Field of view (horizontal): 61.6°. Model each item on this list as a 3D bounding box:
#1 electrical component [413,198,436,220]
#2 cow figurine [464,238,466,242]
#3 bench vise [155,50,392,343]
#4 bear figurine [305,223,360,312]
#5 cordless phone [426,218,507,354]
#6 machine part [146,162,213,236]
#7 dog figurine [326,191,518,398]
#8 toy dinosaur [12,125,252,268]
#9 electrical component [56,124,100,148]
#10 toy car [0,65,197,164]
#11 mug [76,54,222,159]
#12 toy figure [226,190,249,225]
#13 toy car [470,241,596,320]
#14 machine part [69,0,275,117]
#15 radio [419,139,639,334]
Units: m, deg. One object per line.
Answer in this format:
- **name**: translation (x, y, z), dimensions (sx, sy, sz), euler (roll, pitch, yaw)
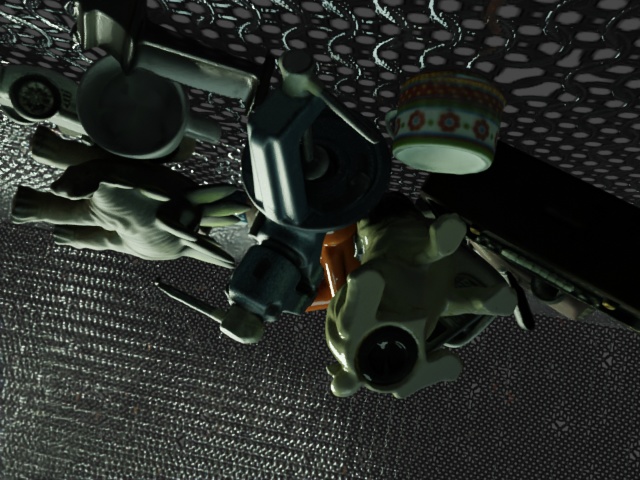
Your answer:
- **electrical component**: translation (0.165, -0.040, 0.729), dimensions (0.063, 0.021, 0.094), euler (15, 170, -32)
- **cow figurine**: translation (0.257, 0.033, 0.864), dimensions (0.085, 0.127, 0.195), euler (19, -177, -44)
- **bench vise**: translation (-0.024, -0.036, 0.411), dimensions (0.129, 0.223, 0.240), euler (36, 161, 15)
- **bear figurine**: translation (0.003, -0.002, 0.636), dimensions (0.132, 0.120, 0.195), euler (-1, 144, 27)
- **cordless phone**: translation (0.097, 0.059, 0.566), dimensions (0.184, 0.088, 0.147), euler (-19, -126, -45)
- **machine part**: translation (-0.242, -0.062, 0.826), dimensions (0.179, 0.056, 0.179), euler (21, 162, 7)
- **dog figurine**: translation (0.054, 0.041, 0.486), dimensions (0.172, 0.121, 0.191), euler (-32, -163, -7)
- **toy dinosaur**: translation (-0.182, -0.023, 0.591), dimensions (0.199, 0.105, 0.471), euler (15, 176, -7)
- **electrical component**: translation (-0.258, -0.121, 0.609), dimensions (0.078, 0.045, 0.102), euler (12, 172, -23)
- **toy car**: translation (-0.222, -0.121, 0.529), dimensions (0.201, 0.056, 0.074), euler (18, 176, -38)
- **mug**: translation (-0.139, -0.107, 0.460), dimensions (0.109, 0.080, 0.107), euler (9, -175, -11)
- **toy figure**: translation (-0.106, -0.050, 0.900), dimensions (0.154, 0.064, 0.057), euler (12, 129, -5)
- **toy car**: translation (0.221, 0.019, 0.609), dimensions (0.089, 0.053, 0.202), euler (9, -154, -40)
- **machine part**: translation (-0.099, -0.129, 0.373), dimensions (0.139, 0.039, 0.084), euler (15, 166, -25)
- **radio**: translation (0.206, -0.003, 0.463), dimensions (0.230, 0.073, 0.131), euler (34, -179, 20)
